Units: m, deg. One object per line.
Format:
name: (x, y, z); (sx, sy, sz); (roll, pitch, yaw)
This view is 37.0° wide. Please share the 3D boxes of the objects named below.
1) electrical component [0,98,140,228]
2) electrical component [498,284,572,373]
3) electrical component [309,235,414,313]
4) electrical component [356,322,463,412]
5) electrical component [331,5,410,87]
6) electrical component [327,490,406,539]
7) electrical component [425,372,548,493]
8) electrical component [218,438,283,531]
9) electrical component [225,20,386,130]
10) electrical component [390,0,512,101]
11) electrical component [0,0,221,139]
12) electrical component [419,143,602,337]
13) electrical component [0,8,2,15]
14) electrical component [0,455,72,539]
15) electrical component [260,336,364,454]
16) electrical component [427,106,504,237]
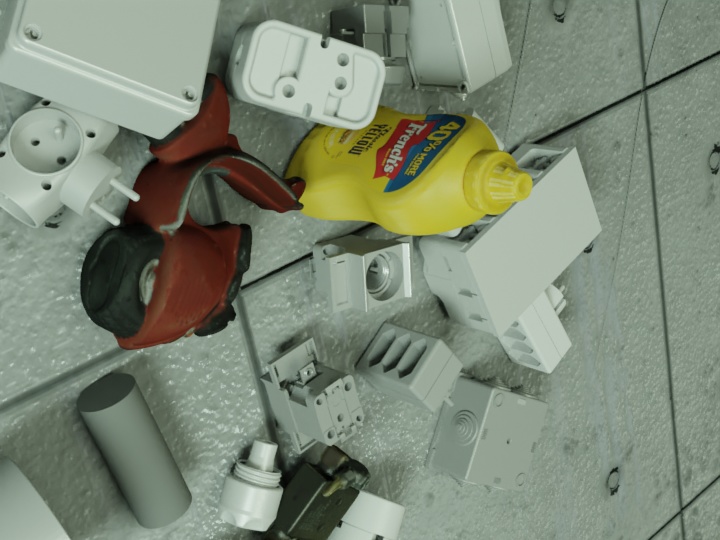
electrical component: (-0.168, -0.057, 0.634); (0.079, 0.044, 0.077); (35, 72, 1)
electrical component: (0.158, 0.034, 0.960); (0.075, 0.047, 0.083); (-49, 127, -22)
electrical component: (0.000, 0.000, 0.800); (0.081, 0.064, 0.042); (-16, 109, -39)
electrical component: (0.049, 0.087, 0.863); (0.076, 0.066, 0.047); (47, 69, -38)
electrical component: (0.009, -0.162, 0.783); (0.066, 0.048, 0.055); (-9, 99, -40)
electrical component: (0.006, 0.203, 0.860); (0.055, 0.055, 0.047); (29, 77, -42)
electrical component: (0.114, 0.144, 0.946); (0.100, 0.048, 0.099); (20, 86, -43)
electrical component: (-0.076, 0.155, 0.782); (0.043, 0.043, 0.062); (17, 88, -43)
electrical component: (-0.039, -0.131, 0.727); (0.095, 0.059, 0.053); (13, 95, -23)
electrical component: (0.075, -0.178, 0.825); (0.061, 0.062, 0.096); (-35, 121, -31)
electrical component: (-0.141, -0.145, 0.612); (0.109, 0.056, 0.108); (18, 68, -28)
electrical component: (0.126, -0.029, 0.906); (0.150, 0.062, 0.089); (-42, 124, -27)
electrical component: (-0.221, -0.166, 0.575); (0.066, 0.047, 0.076); (-42, 125, -27)
electrical component: (-0.205, 0.171, 0.632); (0.060, 0.108, 0.108); (-34, 121, -24)
electrical component: (-0.033, 0.096, 0.793); (0.042, 0.064, 0.081); (-34, 120, -33)
electrical component: (0.069, -0.076, 0.852); (0.056, 0.050, 0.089); (40, 73, -40)
